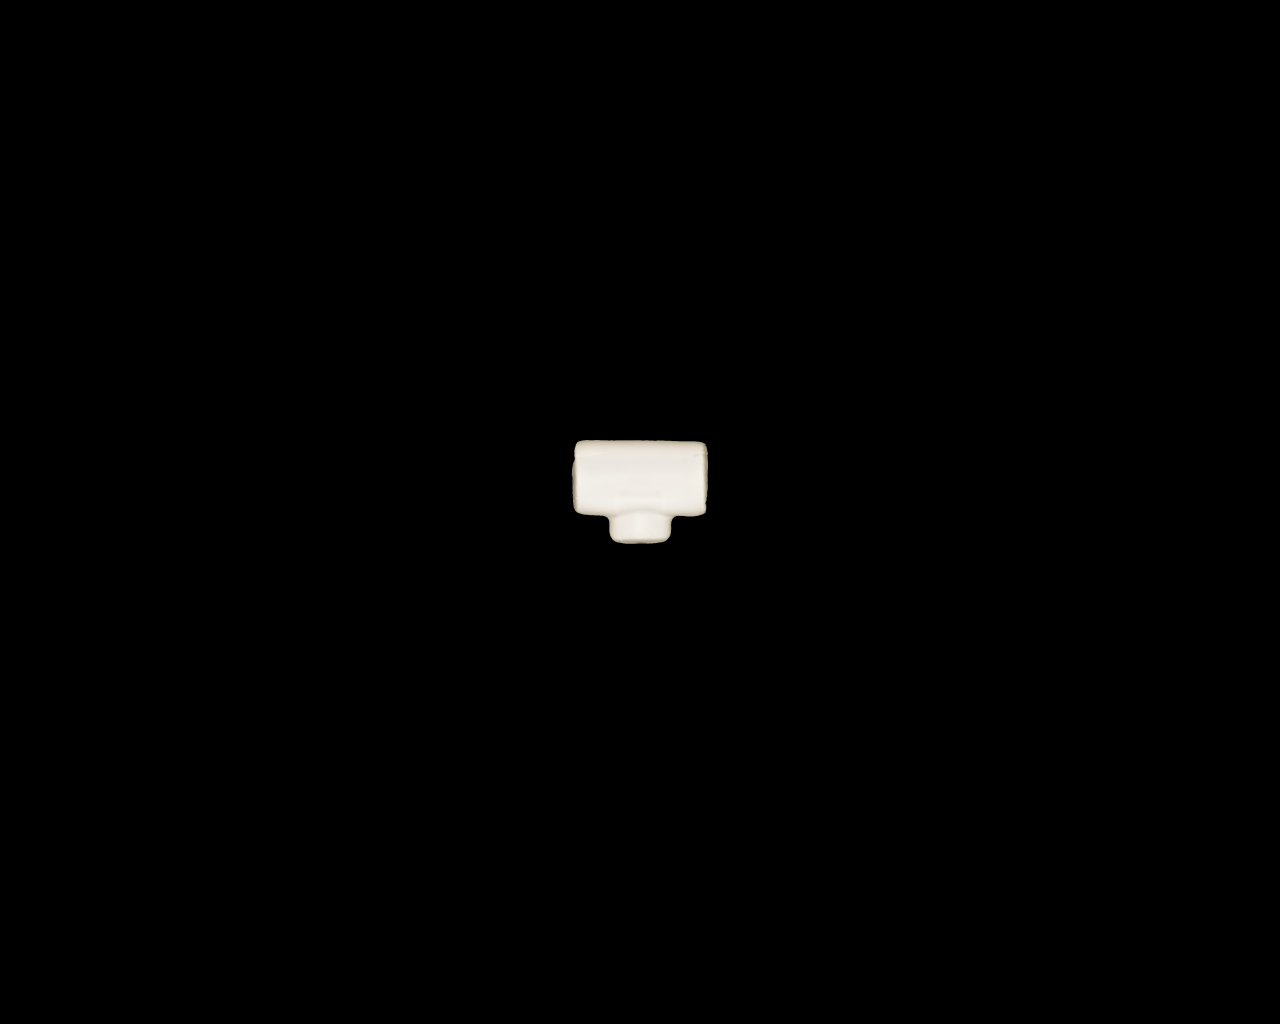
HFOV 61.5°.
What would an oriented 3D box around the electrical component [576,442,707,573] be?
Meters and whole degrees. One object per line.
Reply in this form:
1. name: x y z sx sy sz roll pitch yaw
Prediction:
1. electrical component: 0.001 -0.003 0.650 0.077 0.079 0.043 0 4 0
